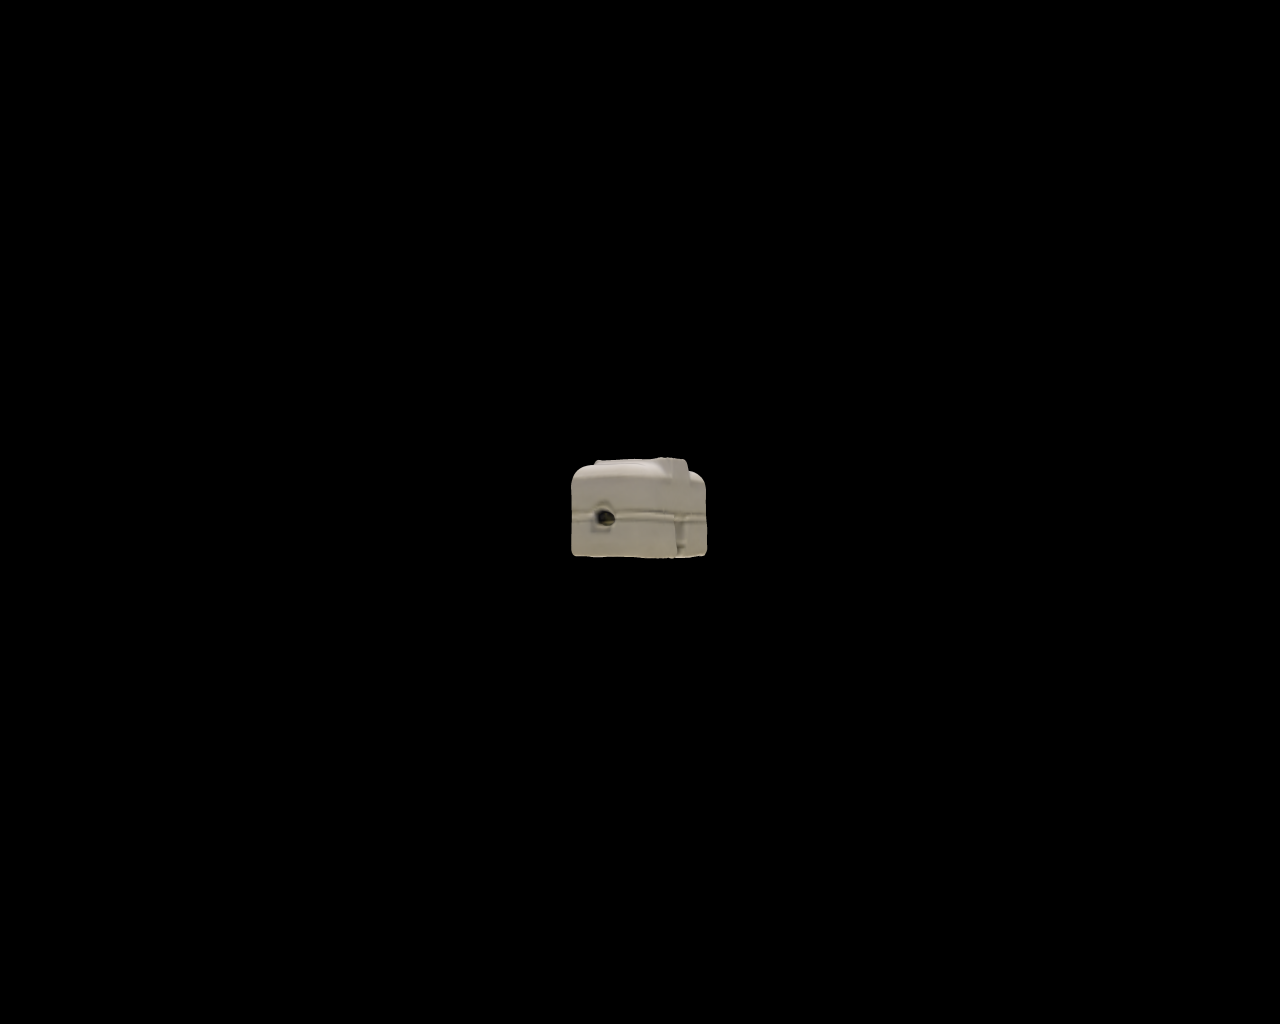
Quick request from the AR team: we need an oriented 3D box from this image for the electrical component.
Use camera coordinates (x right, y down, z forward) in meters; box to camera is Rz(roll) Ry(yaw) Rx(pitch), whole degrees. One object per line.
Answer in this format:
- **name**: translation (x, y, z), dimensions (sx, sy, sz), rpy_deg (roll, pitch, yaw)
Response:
- **electrical component**: translation (0.001, -0.003, 0.650), dimensions (0.054, 0.059, 0.095), rpy_deg (-1, -2, 28)
